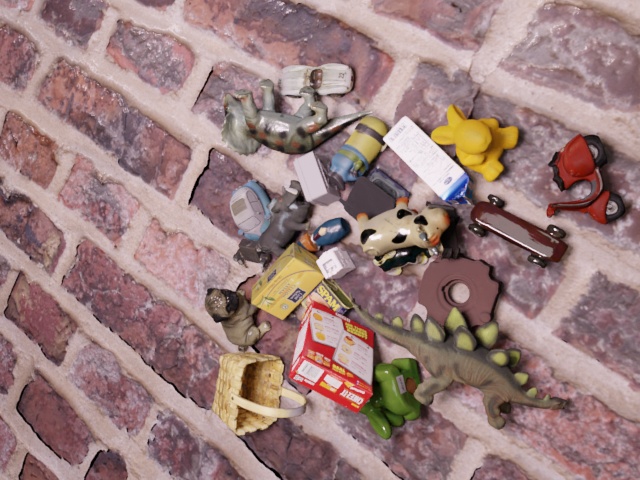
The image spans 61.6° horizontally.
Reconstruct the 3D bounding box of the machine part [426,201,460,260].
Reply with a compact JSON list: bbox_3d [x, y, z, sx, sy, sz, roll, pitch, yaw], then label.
[{"bbox_3d":[0.266,-0.022,1.138,0.039,0.084,0.139,127,150,-48],"label":"machine part"}]

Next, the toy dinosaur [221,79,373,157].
[{"bbox_3d":[-0.083,-0.273,1.306,0.405,0.131,0.192,18,136,13],"label":"toy dinosaur"}]

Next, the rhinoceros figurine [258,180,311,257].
[{"bbox_3d":[-0.082,-0.051,1.289,0.112,0.073,0.190,26,102,-10],"label":"rhinoceros figurine"}]

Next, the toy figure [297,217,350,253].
[{"bbox_3d":[-0.002,-0.002,1.287,0.154,0.064,0.058,-28,36,24],"label":"toy figure"}]

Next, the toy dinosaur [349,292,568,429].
[{"bbox_3d":[0.266,0.239,1.095,0.472,0.105,0.198,17,113,13],"label":"toy dinosaur"}]

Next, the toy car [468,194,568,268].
[{"bbox_3d":[0.405,-0.018,1.107,0.202,0.053,0.089,31,90,26],"label":"toy car"}]

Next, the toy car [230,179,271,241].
[{"bbox_3d":[-0.173,-0.075,1.347,0.109,0.103,0.161,-28,79,20],"label":"toy car"}]

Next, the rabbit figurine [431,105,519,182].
[{"bbox_3d":[0.316,-0.209,1.091,0.162,0.173,0.122,39,107,16],"label":"rabbit figurine"}]

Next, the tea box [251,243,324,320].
[{"bbox_3d":[-0.077,0.100,1.279,0.098,0.068,0.169,31,116,-22],"label":"tea box"}]

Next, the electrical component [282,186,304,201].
[{"bbox_3d":[-0.073,-0.089,1.345,0.063,0.021,0.094,-1,88,25],"label":"electrical component"}]

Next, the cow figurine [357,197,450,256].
[{"bbox_3d":[0.172,-0.019,1.105,0.195,0.085,0.127,-19,48,26],"label":"cow figurine"}]

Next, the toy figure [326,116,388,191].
[{"bbox_3d":[0.087,-0.199,1.219,0.082,0.089,0.180,38,79,19],"label":"toy figure"}]

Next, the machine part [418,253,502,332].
[{"bbox_3d":[0.297,0.113,1.150,0.180,0.056,0.179,-1,87,25],"label":"machine part"}]

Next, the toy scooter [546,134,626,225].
[{"bbox_3d":[0.503,-0.110,1.057,0.135,0.075,0.183,-18,85,24],"label":"toy scooter"}]

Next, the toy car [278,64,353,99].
[{"bbox_3d":[-0.015,-0.388,1.312,0.202,0.056,0.073,6,91,24],"label":"toy car"}]

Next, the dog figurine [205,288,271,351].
[{"bbox_3d":[-0.218,0.198,1.307,0.121,0.190,0.172,-5,87,24],"label":"dog figurine"}]

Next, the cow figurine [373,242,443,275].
[{"bbox_3d":[0.200,0.020,1.175,0.167,0.098,0.068,-25,72,22],"label":"cow figurine"}]

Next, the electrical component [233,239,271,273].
[{"bbox_3d":[-0.172,0.040,1.361,0.102,0.078,0.045,15,56,19],"label":"electrical component"}]

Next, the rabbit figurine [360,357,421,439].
[{"bbox_3d":[0.142,0.349,1.198,0.170,0.121,0.159,-25,85,40],"label":"rabbit figurine"}]

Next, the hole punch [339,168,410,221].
[{"bbox_3d":[0.129,-0.089,1.226,0.142,0.092,0.115,38,132,11],"label":"hole punch"}]
